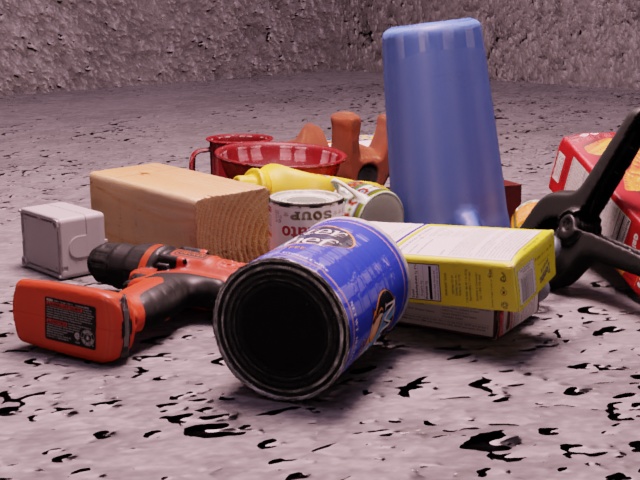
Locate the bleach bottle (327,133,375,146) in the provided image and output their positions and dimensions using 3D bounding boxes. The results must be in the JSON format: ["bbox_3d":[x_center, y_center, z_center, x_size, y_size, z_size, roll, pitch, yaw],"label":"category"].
[{"bbox_3d":[0.049,-0.129,1.634,0.250,0.068,0.103,-6,14,-12],"label":"bleach bottle"}]

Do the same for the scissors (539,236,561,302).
[{"bbox_3d":[0.144,0.017,1.014,0.096,0.016,0.202,-46,35,-21],"label":"scissors"}]

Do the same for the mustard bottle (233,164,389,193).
[{"bbox_3d":[-0.017,-0.049,1.187,0.191,0.058,0.096,9,-7,-41],"label":"mustard bottle"}]

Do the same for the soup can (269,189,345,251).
[{"bbox_3d":[-0.012,0.011,0.937,0.068,0.102,0.068,0,13,0],"label":"soup can"}]

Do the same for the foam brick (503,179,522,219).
[{"bbox_3d":[0.201,-0.047,1.295,0.052,0.051,0.078,-5,13,-25],"label":"foam brick"}]

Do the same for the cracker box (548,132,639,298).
[{"bbox_3d":[0.343,-0.029,1.024,0.164,0.072,0.214,-5,35,-15],"label":"cracker box"}]

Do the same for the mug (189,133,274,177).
[{"bbox_3d":[-0.121,-0.100,1.461,0.117,0.081,0.093,-4,13,-16],"label":"mug"}]

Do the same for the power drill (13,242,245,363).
[{"bbox_3d":[-0.167,0.043,0.903,0.185,0.057,0.187,7,15,28],"label":"power drill"}]

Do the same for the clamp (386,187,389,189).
[{"bbox_3d":[0.129,-0.052,1.350,0.171,0.039,0.120,-17,16,-41],"label":"clamp"}]

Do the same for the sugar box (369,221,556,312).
[{"bbox_3d":[0.093,0.019,0.870,0.176,0.048,0.093,1,17,31],"label":"sugar box"}]

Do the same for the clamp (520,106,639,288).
[{"bbox_3d":[0.244,-0.004,0.977,0.036,0.164,0.210,13,-33,-28],"label":"clamp"}]

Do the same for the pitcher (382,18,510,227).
[{"bbox_3d":[0.131,-0.118,1.183,0.149,0.243,0.144,1,13,35],"label":"pitcher"}]

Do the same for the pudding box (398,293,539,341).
[{"bbox_3d":[0.119,0.049,0.914,0.114,0.039,0.089,5,17,34],"label":"pudding box"}]

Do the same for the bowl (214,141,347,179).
[{"bbox_3d":[-0.048,-0.080,1.301,0.162,0.055,0.162,2,16,-1],"label":"bowl"}]

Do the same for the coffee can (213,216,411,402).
[{"bbox_3d":[-0.002,0.046,0.785,0.103,0.103,0.140,5,14,21],"label":"coffee can"}]

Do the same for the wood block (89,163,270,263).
[{"bbox_3d":[-0.148,-0.020,1.106,0.090,0.090,0.206,-12,18,-38],"label":"wood block"}]
